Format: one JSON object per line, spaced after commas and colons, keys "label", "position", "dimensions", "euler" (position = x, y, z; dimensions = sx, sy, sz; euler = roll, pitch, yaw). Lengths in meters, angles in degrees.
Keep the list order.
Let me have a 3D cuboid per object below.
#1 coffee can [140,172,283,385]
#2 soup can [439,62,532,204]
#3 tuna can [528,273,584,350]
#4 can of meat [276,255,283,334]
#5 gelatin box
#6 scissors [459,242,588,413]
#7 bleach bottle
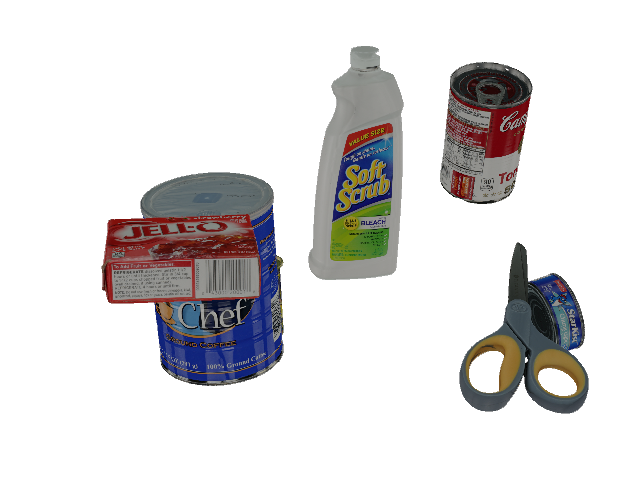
{"label": "coffee can", "position": [-0.084, 0.029, 0.849], "dimensions": [0.103, 0.140, 0.103], "euler": [-3, 25, 1]}
{"label": "soup can", "position": [0.139, -0.090, 0.909], "dimensions": [0.068, 0.102, 0.068], "euler": [1, 40, -1]}
{"label": "tuna can", "position": [0.250, 0.081, 1.156], "dimensions": [0.033, 0.086, 0.086], "euler": [-17, 3, -11]}
{"label": "can of meat", "position": [-0.078, 0.069, 1.053], "dimensions": [0.058, 0.084, 0.101], "euler": [11, 27, 27]}
{"label": "gelatin box", "position": [-0.082, 0.009, 0.630], "dimensions": [0.089, 0.030, 0.073], "euler": [-2, 20, -8]}
{"label": "scissors", "position": [0.162, 0.064, 0.784], "dimensions": [0.096, 0.016, 0.201], "euler": [17, 36, 20]}
{"label": "bleach bottle", "position": [0.038, -0.083, 1.155], "dimensions": [0.102, 0.251, 0.068], "euler": [-3, 25, -7]}
